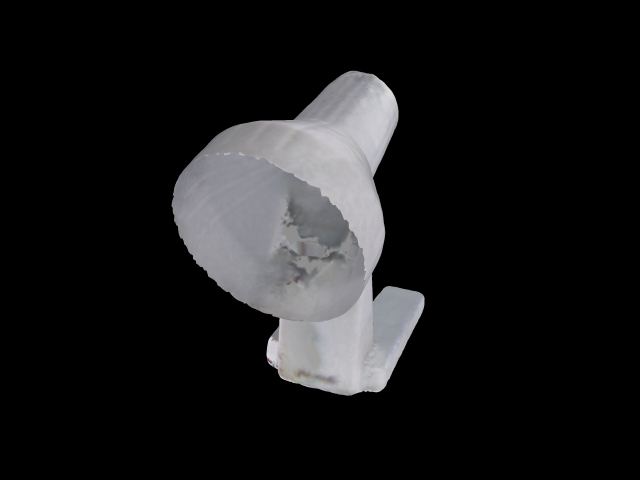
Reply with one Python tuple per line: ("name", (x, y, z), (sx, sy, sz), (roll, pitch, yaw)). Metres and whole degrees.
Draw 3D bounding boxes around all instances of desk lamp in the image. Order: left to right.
("desk lamp", (0.004, 0.001, 0.400), (0.117, 0.214, 0.204), (11, 29, 21))
